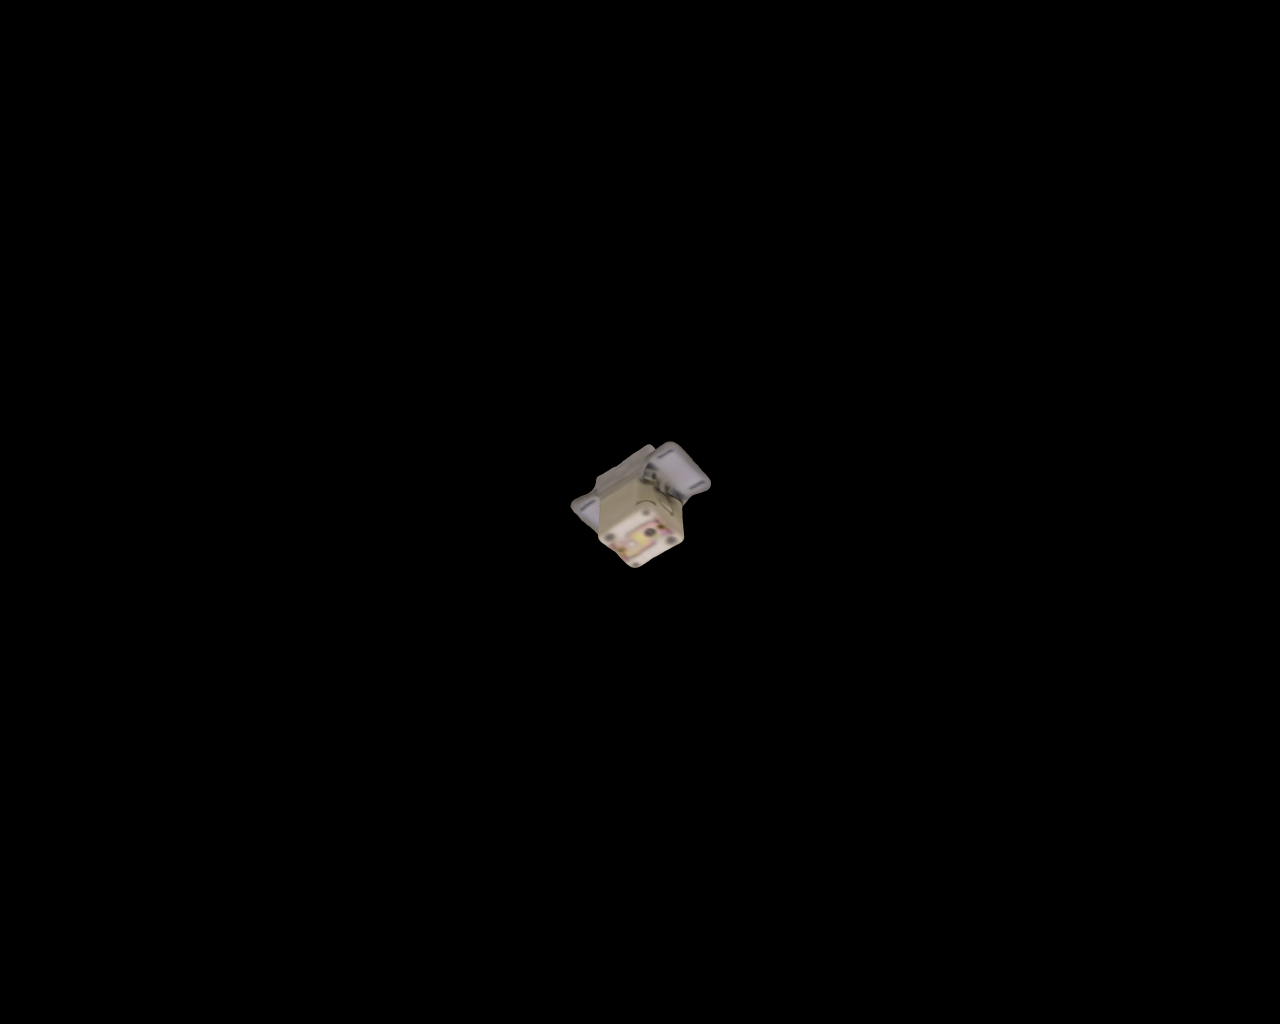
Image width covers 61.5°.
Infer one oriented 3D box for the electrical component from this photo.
[{"bbox_3d":[0.001,-0.003,0.650,0.081,0.064,0.042,-33,-58,24],"label":"electrical component"}]
